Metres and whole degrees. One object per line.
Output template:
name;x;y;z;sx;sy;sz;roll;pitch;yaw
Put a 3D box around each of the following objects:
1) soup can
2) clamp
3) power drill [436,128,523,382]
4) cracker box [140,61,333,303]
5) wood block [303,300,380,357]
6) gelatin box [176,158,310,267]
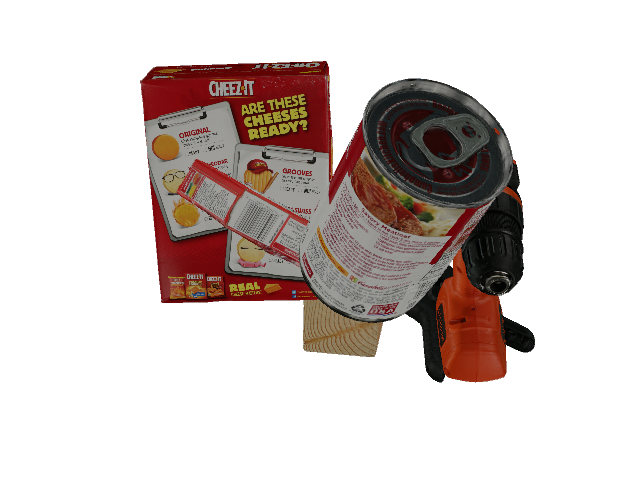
soup can;0.035;-0.015;0.487;0.068;0.068;0.102;0;-33;-21
clamp;0.131;0.066;1.060;0.120;0.039;0.171;-4;44;-24
power drill;0.126;0.023;0.838;0.057;0.188;0.184;2;41;3
cracker box;-0.070;-0.052;0.978;0.164;0.214;0.072;-1;21;2
wood block;0.039;0.060;1.355;0.091;0.090;0.206;4;21;7
gelatin box;-0.039;-0.014;0.693;0.089;0.030;0.073;29;2;-37
